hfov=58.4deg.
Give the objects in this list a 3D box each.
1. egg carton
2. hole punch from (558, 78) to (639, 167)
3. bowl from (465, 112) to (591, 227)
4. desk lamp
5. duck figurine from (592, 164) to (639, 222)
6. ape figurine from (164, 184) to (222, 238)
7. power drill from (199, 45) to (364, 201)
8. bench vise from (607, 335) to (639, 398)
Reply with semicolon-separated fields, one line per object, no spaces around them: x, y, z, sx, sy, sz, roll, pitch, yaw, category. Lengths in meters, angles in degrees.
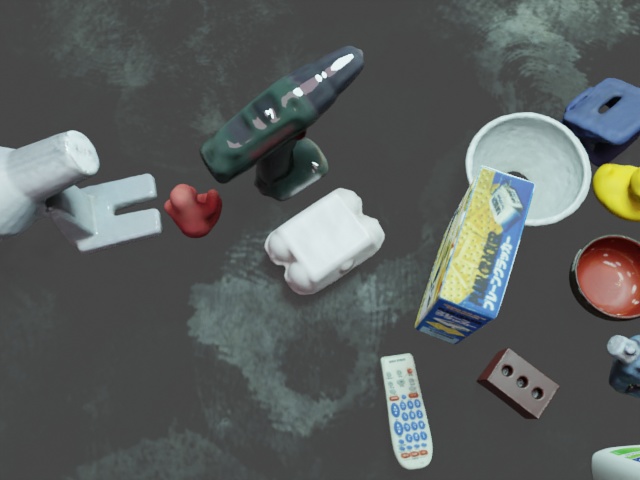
0.007;0.003;0.781;0.150;0.069;0.107;-35;75;-8;egg carton
0.406;-0.175;0.811;0.109;0.091;0.101;-40;76;-9;hole punch
0.279;-0.087;0.796;0.167;0.075;0.167;-1;73;2;bowl
-0.338;-0.061;0.737;0.203;0.213;0.118;-15;73;-2;desk lamp
0.434;-0.076;0.782;0.104;0.086;0.077;34;77;12;duck figurine
-0.179;-0.047;0.791;0.077;0.092;0.076;6;73;4;ape figurine
-0.041;-0.138;0.753;0.230;0.208;0.075;-34;75;-8;power drill
0.440;0.166;0.638;0.207;0.220;0.121;4;73;3;bench vise
